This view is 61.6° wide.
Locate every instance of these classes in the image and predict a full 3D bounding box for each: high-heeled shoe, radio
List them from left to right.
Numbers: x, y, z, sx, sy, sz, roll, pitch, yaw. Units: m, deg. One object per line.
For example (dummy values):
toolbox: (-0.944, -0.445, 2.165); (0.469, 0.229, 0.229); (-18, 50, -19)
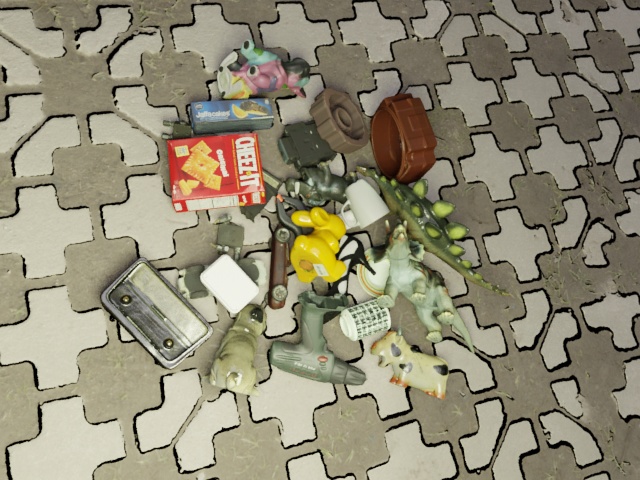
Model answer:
radio: (-0.353, 0.162, 1.157); (0.229, 0.073, 0.131); (45, 68, 2)
high-heeled shoe: (0.020, 0.094, 1.287); (0.249, 0.086, 0.145); (-39, 65, -13)

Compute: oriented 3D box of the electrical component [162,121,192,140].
electrical component: (-0.334, -0.257, 1.298); (0.094, 0.063, 0.021); (9, 35, -13)

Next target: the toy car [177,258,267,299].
toy car: (-0.222, 0.087, 1.226); (0.202, 0.056, 0.073); (-8, 82, -16)

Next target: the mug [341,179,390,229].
mug: (0.098, -0.086, 1.306); (0.109, 0.081, 0.107); (-29, 88, -5)

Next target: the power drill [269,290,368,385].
power drill: (0.010, 0.220, 1.199); (0.232, 0.086, 0.207); (9, 113, -5)

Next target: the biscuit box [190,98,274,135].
biscuit box: (-0.221, -0.310, 1.345); (0.203, 0.063, 0.059); (-8, 74, -18)

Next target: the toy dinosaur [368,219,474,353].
toy dinosaur: (0.247, 0.113, 1.298); (0.404, 0.131, 0.192); (43, 39, -33)

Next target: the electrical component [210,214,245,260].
electrical component: (-0.216, -0.008, 1.262); (0.078, 0.045, 0.102); (12, 71, -10)

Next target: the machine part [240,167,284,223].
machine part: (-0.149, -0.110, 1.317); (0.084, 0.039, 0.139); (33, 66, -12)

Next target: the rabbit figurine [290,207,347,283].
rabbit figurine: (-0.003, -0.004, 1.255); (0.162, 0.122, 0.173); (56, 48, -22)

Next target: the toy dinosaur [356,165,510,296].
toy dinosaur: (0.263, -0.026, 1.316); (0.471, 0.198, 0.105); (44, 71, 3)

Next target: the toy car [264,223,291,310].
toy car: (-0.094, 0.062, 1.250); (0.053, 0.089, 0.202); (7, 70, -13)

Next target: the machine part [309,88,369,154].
machine part: (0.051, -0.304, 1.383); (0.179, 0.056, 0.179); (27, 49, -37)

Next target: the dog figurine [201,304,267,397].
dog figurine: (-0.165, 0.222, 1.142); (0.121, 0.172, 0.190); (22, 76, -19)

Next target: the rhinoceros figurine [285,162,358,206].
rhinoceros figurine: (0.007, -0.133, 1.350); (0.190, 0.073, 0.112); (9, 85, -16)

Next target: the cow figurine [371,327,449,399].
cow figurine: (0.212, 0.285, 1.266); (0.195, 0.085, 0.127); (21, 75, -6)

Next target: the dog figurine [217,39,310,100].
dog figurine: (-0.132, -0.414, 1.386); (0.219, 0.191, 0.108); (3, 65, -50)

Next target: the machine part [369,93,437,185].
machine part: (0.204, -0.250, 1.366); (0.087, 0.201, 0.201); (-14, 78, -15)

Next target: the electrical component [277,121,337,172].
electrical component: (-0.038, -0.241, 1.376); (0.134, 0.058, 0.115); (-21, 78, -21)
